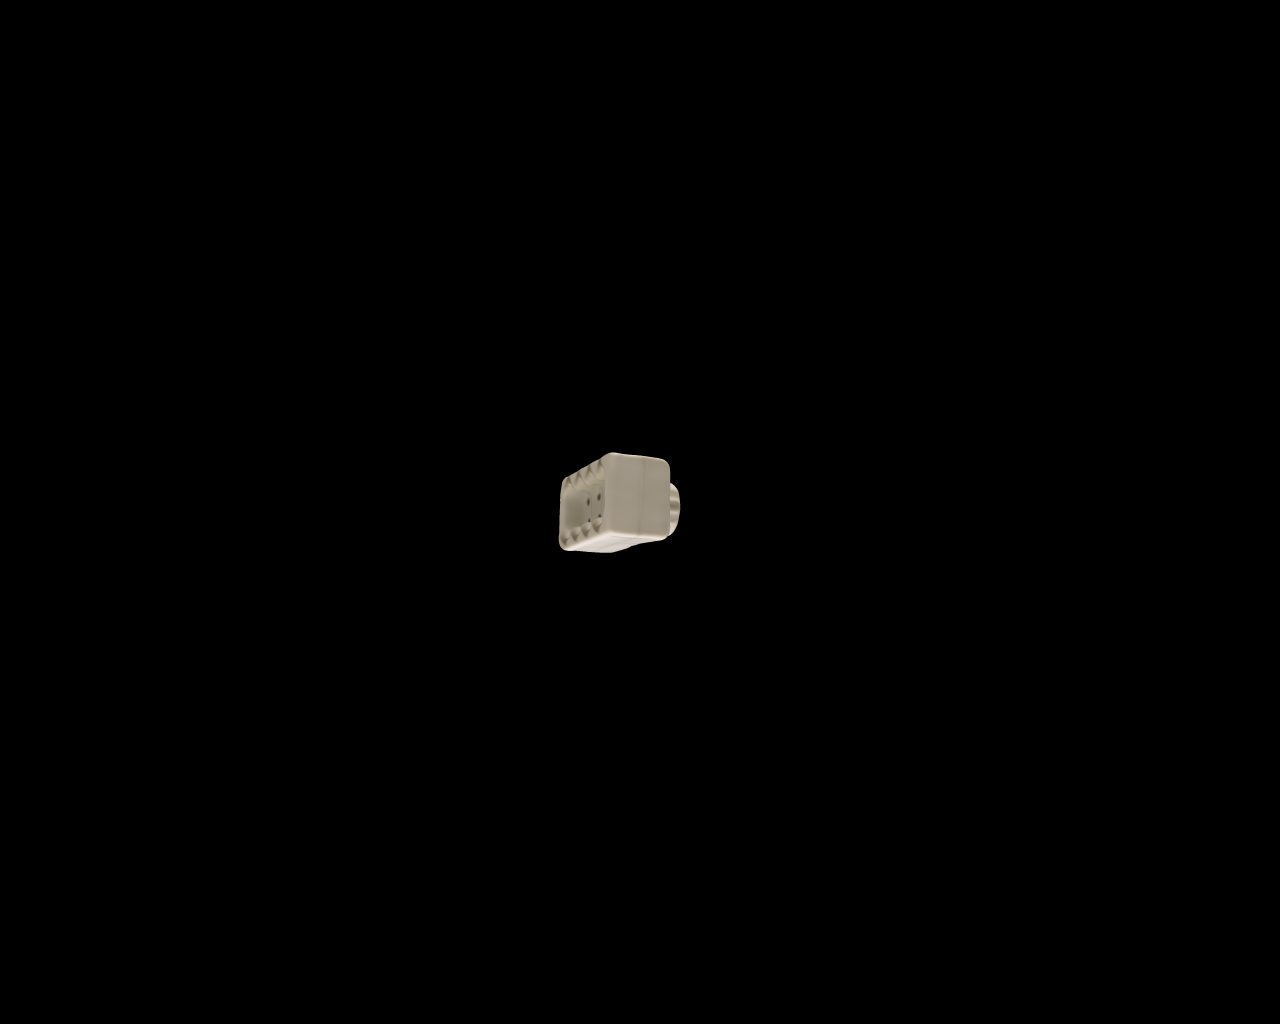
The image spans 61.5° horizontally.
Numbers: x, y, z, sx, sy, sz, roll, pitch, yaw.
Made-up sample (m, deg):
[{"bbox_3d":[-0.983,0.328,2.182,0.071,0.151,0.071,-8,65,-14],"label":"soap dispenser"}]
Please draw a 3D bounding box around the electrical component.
[{"bbox_3d":[0.001,-0.003,0.650,0.076,0.047,0.083,4,-10,-23],"label":"electrical component"}]
